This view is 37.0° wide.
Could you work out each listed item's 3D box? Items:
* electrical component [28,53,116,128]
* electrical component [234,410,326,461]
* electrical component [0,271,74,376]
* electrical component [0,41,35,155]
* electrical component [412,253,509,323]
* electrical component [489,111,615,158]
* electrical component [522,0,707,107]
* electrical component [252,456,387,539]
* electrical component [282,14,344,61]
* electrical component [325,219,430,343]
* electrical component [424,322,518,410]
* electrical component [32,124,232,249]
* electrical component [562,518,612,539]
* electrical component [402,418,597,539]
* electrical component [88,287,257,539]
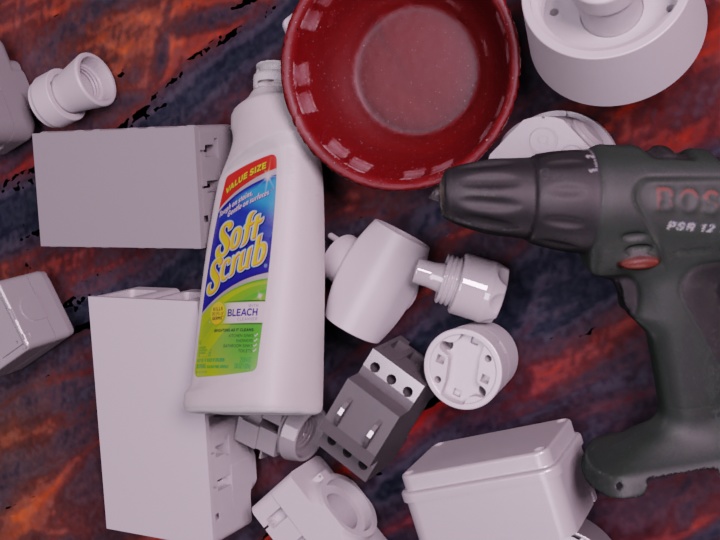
[{"bbox_3d":[-0.229,-0.142,0.854,0.055,0.045,0.045,-19,89,27],"label":"electrical component"},{"bbox_3d":[-0.058,0.115,0.812,0.055,0.048,0.066,21,106,29],"label":"electrical component"},{"bbox_3d":[-0.296,0.050,0.910,0.096,0.061,0.061,-31,84,34],"label":"electrical component"},{"bbox_3d":[-0.312,-0.144,0.885,0.054,0.059,0.095,-24,87,26],"label":"electrical component"},{"bbox_3d":[0.067,0.009,0.730,0.062,0.043,0.043,17,106,0],"label":"electrical component"},{"bbox_3d":[0.124,-0.062,0.694,0.080,0.051,0.080,4,99,25],"label":"electrical component"},{"bbox_3d":[0.148,-0.159,0.639,0.108,0.060,0.108,-8,67,19],"label":"electrical component"},{"bbox_3d":[-0.026,0.190,0.804,0.056,0.050,0.089,-44,79,24],"label":"electrical component"},{"bbox_3d":[-0.026,-0.159,0.762,0.035,0.035,0.061,-32,103,26],"label":"electrical component"},{"bbox_3d":[0.000,0.000,0.765,0.079,0.044,0.077,33,99,36],"label":"electrical component"},{"bbox_3d":[0.078,0.063,0.737,0.055,0.047,0.055,4,99,25],"label":"electrical component"},{"bbox_3d":[-0.170,-0.064,0.828,0.150,0.062,0.089,1,98,25],"label":"electrical component"},{"bbox_3d":[0.134,0.216,0.738,0.099,0.064,0.099,0,90,14],"label":"electrical component"},{"bbox_3d":[0.094,0.146,0.725,0.113,0.078,0.057,-16,94,27],"label":"electrical component"},{"bbox_3d":[-0.144,0.109,0.839,0.105,0.060,0.186,2,98,29],"label":"electrical component"}]
